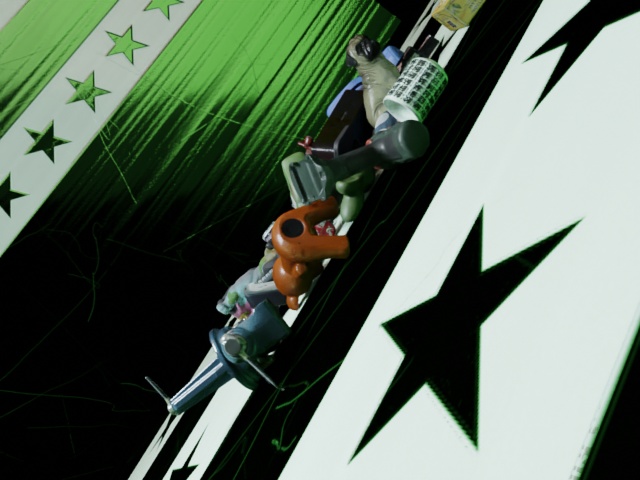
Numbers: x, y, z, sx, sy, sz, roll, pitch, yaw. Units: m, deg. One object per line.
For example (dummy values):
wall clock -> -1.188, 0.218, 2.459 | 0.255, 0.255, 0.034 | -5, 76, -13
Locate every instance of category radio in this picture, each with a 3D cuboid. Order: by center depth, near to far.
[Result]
radio -> 0.067, -0.237, 1.265 | 0.229, 0.073, 0.130 | -61, -33, -32

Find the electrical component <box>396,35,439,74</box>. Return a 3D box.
electrical component -> 0.228, -0.421, 1.259 | 0.119, 0.075, 0.048 | -58, 8, 17

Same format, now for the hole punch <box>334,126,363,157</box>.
hole punch -> 0.085, -0.168, 1.130 | 0.142, 0.092, 0.115 | -67, -21, -50

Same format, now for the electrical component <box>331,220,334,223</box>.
electrical component -> -0.002, -0.004, 1.164 | 0.094, 0.021, 0.063 | -50, 11, 34

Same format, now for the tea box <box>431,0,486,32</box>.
tea box -> 0.314, -0.528, 1.195 | 0.098, 0.068, 0.170 | -53, 8, 17

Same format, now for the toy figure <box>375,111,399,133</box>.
toy figure -> 0.131, -0.202, 1.050 | 0.154, 0.058, 0.064 | -68, -3, -47

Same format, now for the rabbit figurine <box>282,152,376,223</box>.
rabbit figurine -> 0.029, -0.109, 1.019 | 0.170, 0.121, 0.159 | -20, 32, -6

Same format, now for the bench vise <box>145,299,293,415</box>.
bench vise -> -0.145, 0.195, 0.830 | 0.240, 0.129, 0.223 | -39, 1, 1

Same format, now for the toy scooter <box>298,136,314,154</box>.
toy scooter -> -0.024, -0.182, 1.273 | 0.183, 0.075, 0.135 | -68, -16, 1

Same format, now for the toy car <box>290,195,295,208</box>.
toy car -> -0.008, -0.147, 1.445 | 0.161, 0.103, 0.109 | -63, 4, -24

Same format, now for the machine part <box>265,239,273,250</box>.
machine part -> -0.067, -0.011, 1.159 | 0.084, 0.039, 0.139 | -28, 3, -25

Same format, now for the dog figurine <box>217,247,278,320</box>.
dog figurine -> -0.135, 0.098, 1.262 | 0.219, 0.108, 0.191 | -53, 5, -5

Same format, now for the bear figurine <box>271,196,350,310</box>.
bear figurine -> -0.021, 0.032, 0.927 | 0.195, 0.132, 0.120 | 85, 171, -56

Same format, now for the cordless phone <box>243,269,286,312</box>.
cordless phone -> -0.070, 0.067, 1.097 | 0.184, 0.088, 0.146 | -50, 8, -4

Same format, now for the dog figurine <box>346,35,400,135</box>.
dog figurine -> 0.114, -0.341, 1.205 | 0.172, 0.190, 0.121 | -59, 9, -8

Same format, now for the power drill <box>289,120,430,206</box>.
power drill -> 0.058, -0.123, 0.872 | 0.207, 0.086, 0.232 | -18, 5, -22
